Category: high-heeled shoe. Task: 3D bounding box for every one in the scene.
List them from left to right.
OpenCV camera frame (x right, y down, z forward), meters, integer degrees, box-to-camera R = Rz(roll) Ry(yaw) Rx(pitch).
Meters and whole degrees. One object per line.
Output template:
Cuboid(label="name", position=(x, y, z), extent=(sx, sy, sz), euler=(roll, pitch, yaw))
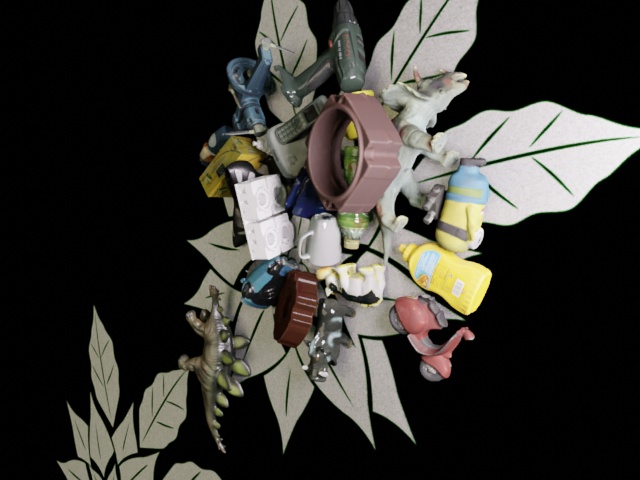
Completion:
Cuboid(label="high-heeled shoe", position=(-0.212, -0.084, 1.364), extent=(0.086, 0.145, 0.248), euler=(35, 112, 34))

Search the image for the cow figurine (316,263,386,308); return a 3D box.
Cuboid(label="cow figurine", position=(0.067, 0.100, 1.198), extent=(0.168, 0.068, 0.098), euler=(-1, 97, 41))

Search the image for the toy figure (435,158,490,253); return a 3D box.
Cuboid(label="toy figure", position=(0.269, -0.065, 1.009), extent=(0.089, 0.082, 0.180), euler=(10, 102, 38))

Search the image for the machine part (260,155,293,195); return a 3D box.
Cuboid(label="machine part", position=(-0.102, -0.151, 1.340), extent=(0.084, 0.039, 0.139), euler=(-47, 66, 41))

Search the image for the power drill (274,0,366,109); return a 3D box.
Cuboid(label="power drill", position=(0.004, -0.398, 1.186), extent=(0.207, 0.086, 0.232), euler=(-23, 64, 18))

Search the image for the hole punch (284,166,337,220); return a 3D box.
Cuboid(label="hole punch", position=(-0.007, -0.103, 1.216), extent=(0.092, 0.116, 0.142), euler=(43, 121, 21))

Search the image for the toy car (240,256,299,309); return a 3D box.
Cuboid(label="toy car", position=(-0.133, 0.089, 1.340), extent=(0.161, 0.109, 0.103), euler=(-50, 45, 20))

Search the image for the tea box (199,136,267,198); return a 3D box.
Cuboid(label="tea box", position=(-0.227, -0.187, 1.402), extent=(0.169, 0.098, 0.068), euler=(-46, 64, 33))

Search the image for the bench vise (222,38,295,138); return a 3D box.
Cuboid(label="bench vise", position=(-0.162, -0.377, 1.309), extent=(0.240, 0.129, 0.224), euler=(130, 139, -50))

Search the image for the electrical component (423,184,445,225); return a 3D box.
Cuboid(label="electrical component", position=(0.222, -0.075, 1.026), extent=(0.021, 0.094, 0.063), euler=(20, 141, 30))

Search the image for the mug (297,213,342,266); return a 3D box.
Cuboid(label="mug", position=(-0.002, -0.004, 1.207), extent=(0.081, 0.109, 0.107), euler=(-140, 47, -56))

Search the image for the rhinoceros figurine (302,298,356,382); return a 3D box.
Cuboid(label="rhinoceros figurine", position=(0.017, 0.226, 1.216), extent=(0.073, 0.112, 0.190), euler=(13, 93, 36))

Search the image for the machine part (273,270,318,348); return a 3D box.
Cuboid(label="machine part", position=(-0.060, 0.157, 1.244), extent=(0.179, 0.056, 0.179), euler=(-164, 90, -73))

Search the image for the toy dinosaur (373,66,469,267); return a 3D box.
Cuboid(label="toy dinosaur", position=(0.153, -0.154, 1.077), extent=(0.192, 0.131, 0.404), euler=(48, 123, 34))

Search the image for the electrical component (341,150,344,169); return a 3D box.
Cuboid(label="electrical component", position=(0.018, -0.190, 1.196), extent=(0.045, 0.102, 0.078), euler=(-53, 21, 22))

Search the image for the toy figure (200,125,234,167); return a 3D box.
Cuboid(label="toy figure", position=(-0.289, -0.253, 1.478), extent=(0.154, 0.057, 0.064), euler=(-38, 31, 36))

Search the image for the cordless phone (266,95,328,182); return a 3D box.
Cuboid(label="cordless phone", position=(-0.026, -0.234, 1.245), extent=(0.184, 0.088, 0.146), euler=(-34, 71, 29))

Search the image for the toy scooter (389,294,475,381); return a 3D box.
Cuboid(label="toy scooter", position=(0.226, 0.178, 1.063), extent=(0.135, 0.075, 0.184), euler=(-40, 72, 35))

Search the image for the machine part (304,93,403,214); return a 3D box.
Cuboid(label="machine part", position=(0.056, -0.168, 1.048), extent=(0.201, 0.087, 0.201), euler=(-55, 50, 44))

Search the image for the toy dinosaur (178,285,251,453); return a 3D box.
Cuboid(label="toy dinosaur", position=(-0.292, 0.351, 1.487), extent=(0.199, 0.105, 0.470), euler=(14, 106, 35))
